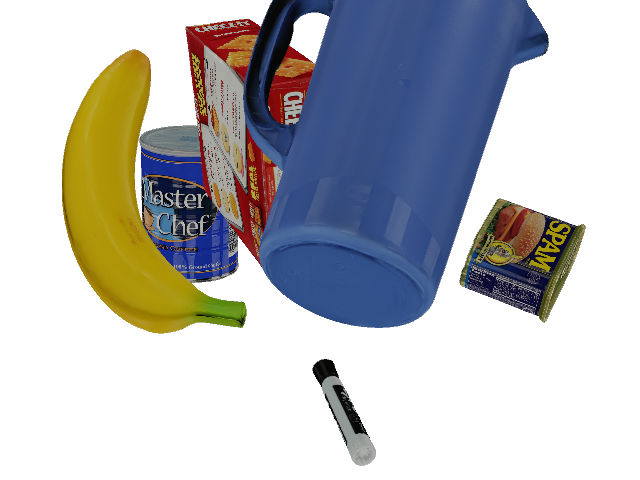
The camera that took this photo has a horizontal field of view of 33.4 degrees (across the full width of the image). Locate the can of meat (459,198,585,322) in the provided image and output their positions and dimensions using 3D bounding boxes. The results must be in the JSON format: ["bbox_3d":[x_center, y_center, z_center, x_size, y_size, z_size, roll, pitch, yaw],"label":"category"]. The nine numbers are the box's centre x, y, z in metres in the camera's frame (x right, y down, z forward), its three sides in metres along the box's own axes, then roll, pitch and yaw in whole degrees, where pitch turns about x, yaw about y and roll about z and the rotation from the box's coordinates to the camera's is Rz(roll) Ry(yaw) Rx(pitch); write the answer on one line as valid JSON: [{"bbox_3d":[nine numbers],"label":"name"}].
[{"bbox_3d":[0.185,0.015,0.976,0.084,0.057,0.102,21,47,18],"label":"can of meat"}]

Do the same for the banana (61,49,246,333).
[{"bbox_3d":[-0.099,-0.022,0.550,0.069,0.198,0.037,-12,-35,-17],"label":"banana"}]

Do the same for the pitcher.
[{"bbox_3d":[0.035,-0.074,0.682,0.149,0.242,0.144,-15,-44,45],"label":"pitcher"}]

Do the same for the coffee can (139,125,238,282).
[{"bbox_3d":[-0.135,-0.040,1.109,0.103,0.140,0.103,2,20,-1],"label":"coffee can"}]

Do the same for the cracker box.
[{"bbox_3d":[-0.051,-0.088,0.921,0.072,0.164,0.214,-12,26,-17],"label":"cracker box"}]

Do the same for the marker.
[{"bbox_3d":[0.017,0.130,0.834,0.020,0.020,0.121,0,28,-17],"label":"marker"}]
